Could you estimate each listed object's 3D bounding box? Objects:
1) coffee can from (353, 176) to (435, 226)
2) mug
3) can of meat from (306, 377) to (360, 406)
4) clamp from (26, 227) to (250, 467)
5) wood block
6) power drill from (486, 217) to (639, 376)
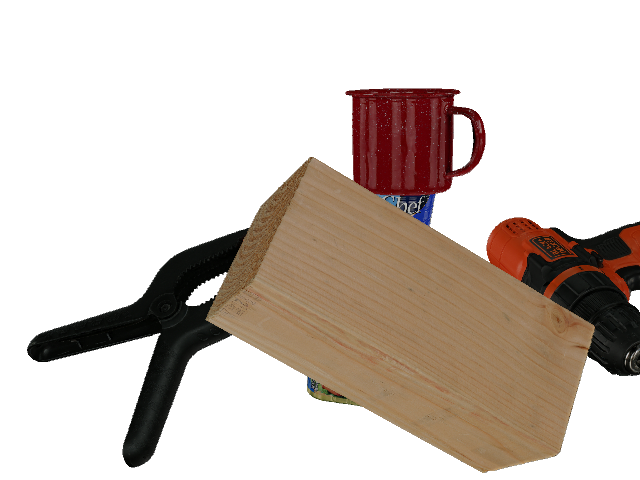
[{"bbox_3d":[0.090,-0.072,1.278,0.102,0.140,0.103,6,28,-3],"label":"coffee can"},{"bbox_3d":[0.078,-0.081,0.865,0.117,0.081,0.093,4,12,26],"label":"mug"},{"bbox_3d":[0.040,0.109,1.013,0.102,0.084,0.057,9,19,-1],"label":"can of meat"},{"bbox_3d":[-0.127,0.062,0.853,0.165,0.209,0.036,28,-24,35],"label":"clamp"},{"bbox_3d":[0.049,0.050,0.649,0.206,0.090,0.090,30,-28,-12],"label":"wood block"},{"bbox_3d":[0.232,0.023,0.740,0.187,0.057,0.184,-9,28,-15],"label":"power drill"}]
